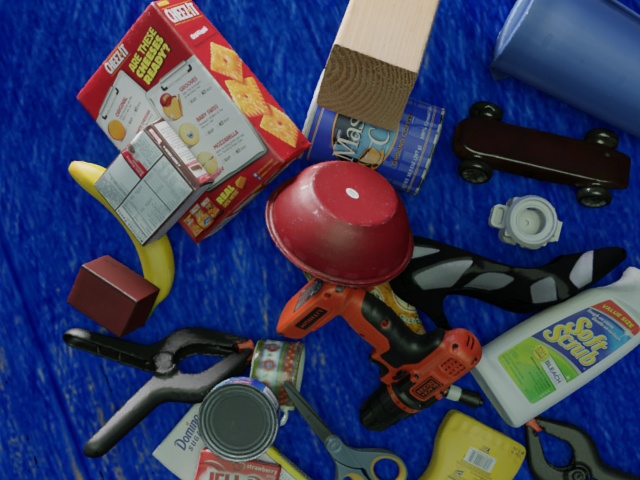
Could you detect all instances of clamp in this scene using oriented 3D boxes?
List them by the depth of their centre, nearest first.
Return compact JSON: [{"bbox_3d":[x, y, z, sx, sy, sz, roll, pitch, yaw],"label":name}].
[{"bbox_3d":[-0.172,0.153,1.162,0.210,0.036,0.164,-7,51,-7],"label":"clamp"},{"bbox_3d":[0.298,0.260,1.192,0.120,0.039,0.171,-32,88,-3],"label":"clamp"}]

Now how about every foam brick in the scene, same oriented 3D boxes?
[{"bbox_3d":[-0.226,0.061,1.172,0.078,0.052,0.051,32,112,14],"label":"foam brick"}]

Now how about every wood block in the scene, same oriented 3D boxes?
[{"bbox_3d":[0.070,-0.226,1.135,0.091,0.090,0.206,19,51,-1],"label":"wood block"}]

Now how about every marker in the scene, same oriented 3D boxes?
[{"bbox_3d":[0.127,0.164,1.203,0.121,0.020,0.020,19,87,0],"label":"marker"}]

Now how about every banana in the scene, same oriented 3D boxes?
[{"bbox_3d":[-0.212,-0.010,1.197,0.069,0.037,0.198,-26,88,-2],"label":"banana"}]

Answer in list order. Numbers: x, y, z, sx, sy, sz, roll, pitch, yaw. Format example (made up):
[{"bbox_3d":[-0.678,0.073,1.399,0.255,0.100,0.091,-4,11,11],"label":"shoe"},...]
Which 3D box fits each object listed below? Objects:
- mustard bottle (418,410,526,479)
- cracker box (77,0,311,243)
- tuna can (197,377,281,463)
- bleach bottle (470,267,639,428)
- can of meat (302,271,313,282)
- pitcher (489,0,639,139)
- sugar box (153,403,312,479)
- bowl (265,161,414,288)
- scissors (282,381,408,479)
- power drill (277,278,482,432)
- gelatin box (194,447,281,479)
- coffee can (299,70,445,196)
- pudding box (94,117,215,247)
[{"bbox_3d":[0.144,0.292,1.178,0.096,0.058,0.191,28,87,-5],"label":"mustard bottle"},{"bbox_3d":[-0.138,-0.129,1.151,0.214,0.072,0.164,51,126,2],"label":"cracker box"},{"bbox_3d":[-0.084,0.188,1.126,0.086,0.033,0.086,1,96,6],"label":"tuna can"},{"bbox_3d":[0.290,0.100,1.190,0.250,0.068,0.102,-34,86,-5],"label":"bleach bottle"},{"bbox_3d":[-0.008,0.002,1.177,0.057,0.084,0.102,-31,88,-3],"label":"can of meat"},{"bbox_3d":[0.321,-0.203,1.166,0.243,0.149,0.145,28,82,-3],"label":"pitcher"},{"bbox_3d":[-0.089,0.258,1.183,0.176,0.048,0.093,41,87,5],"label":"sugar box"},{"bbox_3d":[0.028,-0.030,1.091,0.162,0.055,0.162,10,46,-11],"label":"bowl"},{"bbox_3d":[0.034,0.220,1.168,0.096,0.016,0.202,-25,110,-13],"label":"scissors"},{"bbox_3d":[0.050,0.116,1.133,0.187,0.057,0.185,35,128,-14],"label":"power drill"},{"bbox_3d":[-0.092,0.268,1.143,0.089,0.030,0.073,12,85,1],"label":"gelatin box"},{"bbox_3d":[0.055,-0.118,1.174,0.140,0.103,0.103,18,87,0],"label":"coffee can"},{"bbox_3d":[-0.178,-0.060,1.136,0.090,0.039,0.114,50,128,3],"label":"pudding box"}]
